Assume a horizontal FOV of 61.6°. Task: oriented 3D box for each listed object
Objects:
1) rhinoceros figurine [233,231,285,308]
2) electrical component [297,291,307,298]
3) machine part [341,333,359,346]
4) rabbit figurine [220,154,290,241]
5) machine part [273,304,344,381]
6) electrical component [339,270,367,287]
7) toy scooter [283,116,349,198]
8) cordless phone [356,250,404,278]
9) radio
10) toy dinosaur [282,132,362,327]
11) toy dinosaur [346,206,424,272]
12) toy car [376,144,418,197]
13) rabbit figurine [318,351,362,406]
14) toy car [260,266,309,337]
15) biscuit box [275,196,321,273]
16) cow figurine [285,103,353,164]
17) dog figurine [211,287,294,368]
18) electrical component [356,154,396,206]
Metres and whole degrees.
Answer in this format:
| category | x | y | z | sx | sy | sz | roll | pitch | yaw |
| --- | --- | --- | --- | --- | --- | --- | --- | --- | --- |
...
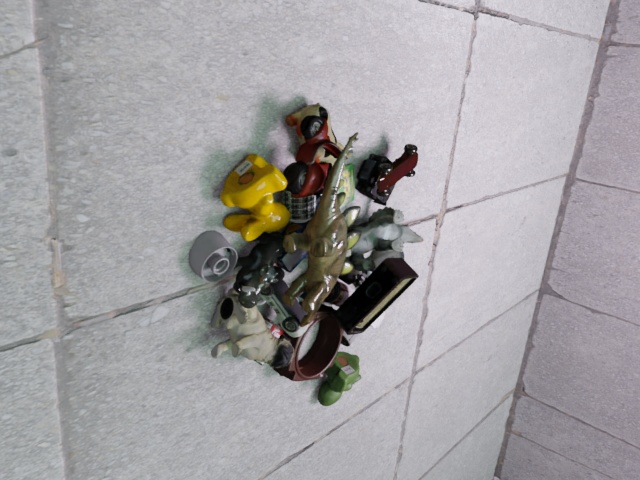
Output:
| category | x | y | z | sx | sy | sz | roll | pitch | yaw |
| --- | --- | --- | --- | --- | --- | --- | --- | --- | --- |
| rhinoceros figurine | -0.135 | 0.065 | 1.194 | 0.190 | 0.112 | 0.073 | -66 | 148 | -33 |
| electrical component | -0.033 | 0.129 | 1.391 | 0.119 | 0.075 | 0.047 | -43 | 134 | -35 |
| machine part | 0.108 | 0.231 | 1.605 | 0.243 | 0.079 | 0.079 | -50 | 138 | -24 |
| rabbit figurine | -0.126 | -0.071 | 1.152 | 0.162 | 0.122 | 0.173 | -52 | 140 | -13 |
| machine part | -0.029 | 0.274 | 1.455 | 0.201 | 0.087 | 0.201 | 12 | 97 | -53 |
| electrical component | 0.083 | 0.091 | 1.503 | 0.102 | 0.045 | 0.078 | 40 | 57 | -8 |
| toy scooter | 0.000 | -0.171 | 1.181 | 0.135 | 0.075 | 0.183 | 16 | 93 | -40 |
| cordless phone | 0.156 | 0.079 | 1.593 | 0.184 | 0.089 | 0.146 | 17 | 65 | -20 |
| radio | 0.143 | 0.147 | 1.405 | 0.229 | 0.073 | 0.131 | -49 | 158 | 14 |
| toy dinosaur | 0.012 | -0.002 | 1.198 | 0.198 | 0.105 | 0.470 | -31 | 139 | -52 |
| toy dinosaur | 0.104 | 0.013 | 1.453 | 0.405 | 0.192 | 0.131 | -22 | 96 | -22 |
| toy car | 0.205 | -0.189 | 1.455 | 0.202 | 0.053 | 0.089 | -38 | 142 | -39 |
| rabbit figurine | 0.045 | 0.417 | 1.615 | 0.159 | 0.121 | 0.170 | -20 | 139 | -52 |
| toy car | -0.092 | 0.144 | 1.299 | 0.201 | 0.056 | 0.073 | 57 | 39 | -17 |
| biscuit box | -0.038 | -0.019 | 1.313 | 0.202 | 0.063 | 0.059 | -48 | 137 | -16 |
| cow figurine | 0.005 | -0.230 | 1.269 | 0.127 | 0.086 | 0.194 | -40 | 133 | -23 |
| dog figurine | -0.142 | 0.205 | 1.240 | 0.190 | 0.121 | 0.172 | 16 | 79 | -44 |
| electrical component | 0.159 | -0.171 | 1.498 | 0.134 | 0.058 | 0.115 | 28 | 83 | -52 |
